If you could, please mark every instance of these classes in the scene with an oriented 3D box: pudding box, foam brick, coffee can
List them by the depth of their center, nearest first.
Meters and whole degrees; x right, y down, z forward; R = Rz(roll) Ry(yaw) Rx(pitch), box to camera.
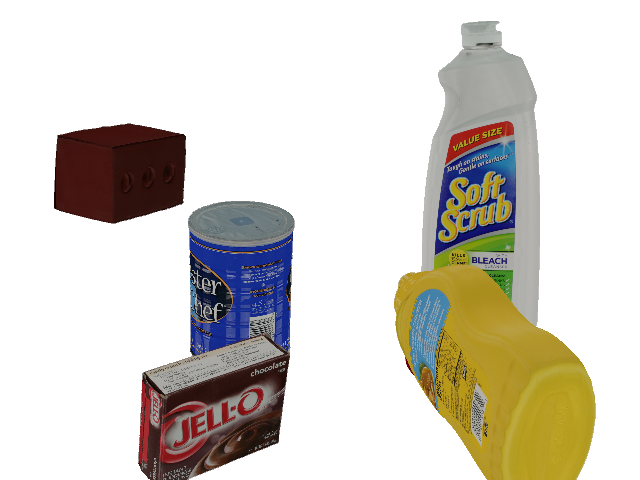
[{"bbox_3d":[-0.137,-0.048,0.731,0.051,0.053,0.078,15,20,28],"label":"foam brick"},{"bbox_3d":[-0.081,0.128,0.808,0.113,0.090,0.039,-17,40,-36],"label":"pudding box"},{"bbox_3d":[-0.078,0.044,1.053,0.103,0.140,0.103,2,23,-1],"label":"coffee can"}]

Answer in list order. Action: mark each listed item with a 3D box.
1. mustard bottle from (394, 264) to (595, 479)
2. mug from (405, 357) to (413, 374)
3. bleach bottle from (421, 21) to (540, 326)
[{"bbox_3d":[0.092,0.069,0.650,0.058,0.096,0.192,-9,27,-17],"label":"mustard bottle"},{"bbox_3d":[0.132,0.089,1.116,0.093,0.081,0.117,11,37,24],"label":"mug"},{"bbox_3d":[0.124,-0.048,0.860,0.103,0.251,0.068,1,15,20],"label":"bleach bottle"}]
